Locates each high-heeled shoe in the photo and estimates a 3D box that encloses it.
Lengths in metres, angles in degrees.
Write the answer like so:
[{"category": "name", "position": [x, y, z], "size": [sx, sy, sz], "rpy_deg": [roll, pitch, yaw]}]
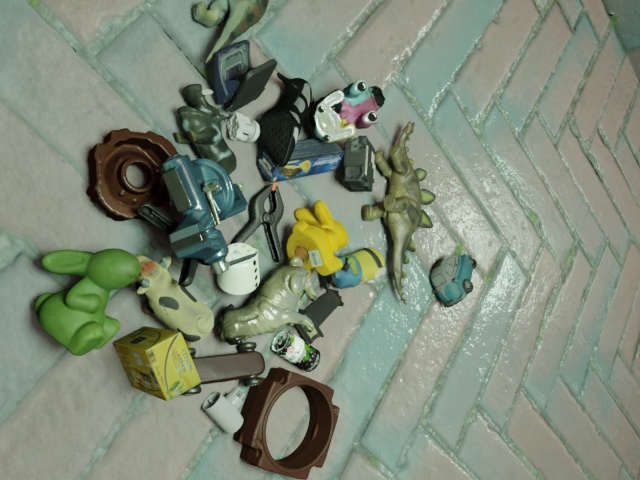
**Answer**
[{"category": "high-heeled shoe", "position": [-0.058, -0.255, 1.188], "size": [0.145, 0.086, 0.248], "rpy_deg": [29, 58, -58]}]

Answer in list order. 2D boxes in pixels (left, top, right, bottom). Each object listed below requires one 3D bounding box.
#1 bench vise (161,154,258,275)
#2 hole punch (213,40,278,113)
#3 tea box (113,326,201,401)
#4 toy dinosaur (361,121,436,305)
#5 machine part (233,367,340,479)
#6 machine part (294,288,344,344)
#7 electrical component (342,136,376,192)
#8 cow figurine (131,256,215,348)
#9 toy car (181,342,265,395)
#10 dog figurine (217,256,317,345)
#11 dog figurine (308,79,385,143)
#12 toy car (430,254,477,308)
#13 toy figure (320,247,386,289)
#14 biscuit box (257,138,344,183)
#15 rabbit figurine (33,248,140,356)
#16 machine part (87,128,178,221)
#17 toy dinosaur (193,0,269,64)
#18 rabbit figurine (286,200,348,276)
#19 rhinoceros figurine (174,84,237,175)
[{"category": "bench vise", "position": [-0.191, -0.056, 0.985], "size": [0.223, 0.129, 0.240], "rpy_deg": [57, 23, -2]}, {"category": "hole punch", "position": [-0.165, -0.338, 1.108], "size": [0.092, 0.115, 0.142], "rpy_deg": [39, 45, 1]}, {"category": "tea box", "position": [-0.284, 0.208, 0.926], "size": [0.068, 0.170, 0.098], "rpy_deg": [-26, 103, -35]}, {"category": "toy dinosaur", "position": [0.212, -0.076, 1.386], "size": [0.198, 0.105, 0.471], "rpy_deg": [16, 81, -40]}, {"category": "machine part", "position": [-0.065, 0.386, 1.134], "size": [0.201, 0.087, 0.201], "rpy_deg": [32, 66, -31]}, {"category": "machine part", "position": [-0.002, 0.170, 1.236], "size": [0.139, 0.039, 0.084], "rpy_deg": [-45, 104, -30]}, {"category": "electrical component", "position": [0.097, -0.178, 1.301], "size": [0.134, 0.058, 0.115], "rpy_deg": [34, 61, -71]}, {"category": "cow figurine", "position": [-0.272, 0.106, 0.968], "size": [0.195, 0.127, 0.085], "rpy_deg": [45, 57, -10]}, {"category": "toy car", "position": [-0.200, 0.253, 1.060], "size": [0.202, 0.053, 0.089], "rpy_deg": [0, 69, -37]}, {"category": "dog figurine", "position": [-0.116, 0.121, 1.099], "size": [0.190, 0.121, 0.172], "rpy_deg": [1, 81, -35]}, {"category": "dog figurine", "position": [0.066, -0.306, 1.271], "size": [0.192, 0.219, 0.108], "rpy_deg": [-25, 102, 7]}, {"category": "toy car", "position": [0.363, 0.097, 1.489], "size": [0.103, 0.109, 0.162], "rpy_deg": [32, 57, -12]}, {"category": "toy figure", "position": [0.082, 0.067, 1.283], "size": [0.180, 0.082, 0.089], "rpy_deg": [-7, 91, -36]}, {"category": "biscuit box", "position": [-0.040, -0.183, 1.210], "size": [0.202, 0.059, 0.063], "rpy_deg": [-17, 59, -38]}, {"category": "rabbit figurine", "position": [-0.376, 0.079, 0.891], "size": [0.159, 0.121, 0.170], "rpy_deg": [38, 88, 9]}, {"category": "machine part", "position": [-0.338, -0.116, 0.986], "size": [0.179, 0.056, 0.179], "rpy_deg": [5, 82, -39]}, {"category": "toy dinosaur", "position": [-0.161, -0.546, 1.134], "size": [0.192, 0.131, 0.404], "rpy_deg": [4, 90, -37]}, {"category": "rabbit figurine", "position": [-0.003, -0.004, 1.222], "size": [0.173, 0.122, 0.162], "rpy_deg": [-24, 91, -51]}, {"category": "rhinoceros figurine", "position": [-0.225, -0.216, 1.072], "size": [0.112, 0.073, 0.190], "rpy_deg": [-32, 106, -34]}]
